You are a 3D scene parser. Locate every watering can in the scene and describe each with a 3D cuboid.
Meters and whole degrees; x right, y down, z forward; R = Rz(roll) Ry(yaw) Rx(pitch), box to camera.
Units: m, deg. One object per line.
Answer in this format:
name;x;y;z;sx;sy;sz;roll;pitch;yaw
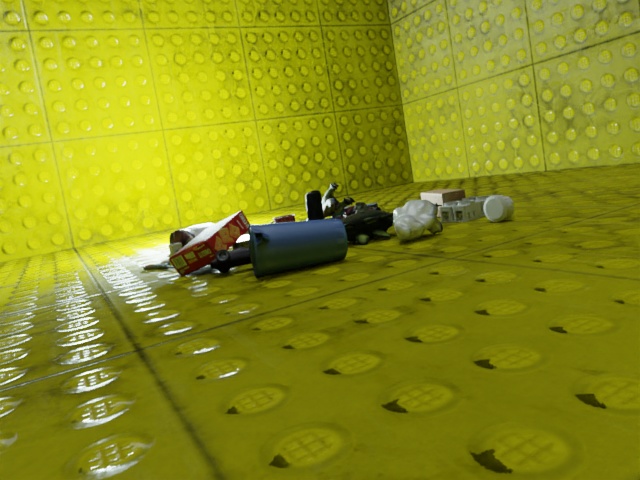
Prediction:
watering can;-0.427;-0.010;1.969;0.346;0.103;0.226;-3;10;41

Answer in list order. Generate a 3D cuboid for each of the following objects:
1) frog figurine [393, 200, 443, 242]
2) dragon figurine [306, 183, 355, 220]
frog figurine;0.262;-0.058;1.471;0.159;0.121;0.138;0;18;-43
dragon figurine;0.006;-0.102;2.017;0.240;0.122;0.414;-45;-2;17
